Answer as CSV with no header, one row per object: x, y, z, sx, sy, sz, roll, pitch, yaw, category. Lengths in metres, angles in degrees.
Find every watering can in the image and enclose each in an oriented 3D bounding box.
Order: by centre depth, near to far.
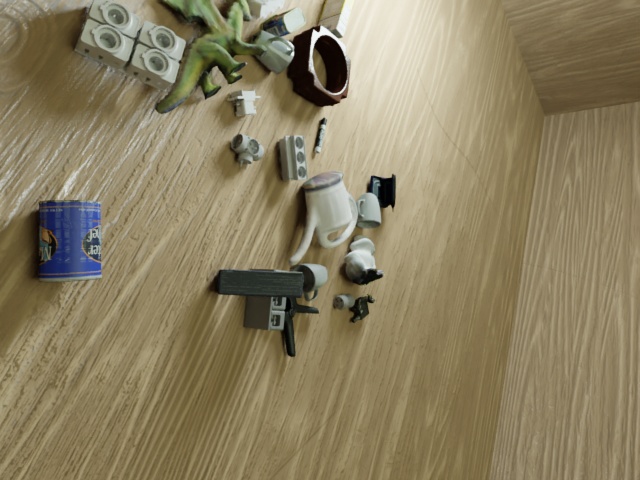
0.005,-0.075,1.496,0.352,0.103,0.222,-30,110,-49,watering can

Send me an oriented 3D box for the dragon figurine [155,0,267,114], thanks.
-0.281,-0.471,1.201,0.241,0.121,0.418,55,49,-10,dragon figurine

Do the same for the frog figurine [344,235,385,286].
0.129,0.062,1.671,0.137,0.120,0.162,7,47,-43,frog figurine
